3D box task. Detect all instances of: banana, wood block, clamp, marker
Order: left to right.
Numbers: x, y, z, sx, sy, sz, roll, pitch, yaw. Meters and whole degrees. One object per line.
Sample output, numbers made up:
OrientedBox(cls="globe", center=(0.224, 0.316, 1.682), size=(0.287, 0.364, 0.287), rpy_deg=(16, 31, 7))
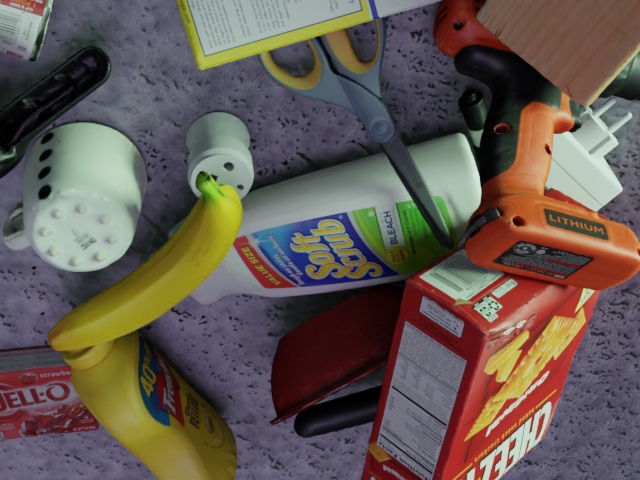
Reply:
OrientedBox(cls="clamp", center=(-0.216, -0.061, 0.671), size=(0.172, 0.120, 0.039), rpy_deg=(-37, 80, 35))
OrientedBox(cls="banana", center=(-0.109, 0.018, 0.723), size=(0.069, 0.037, 0.198), rpy_deg=(18, 131, -38))
OrientedBox(cls="clamp", center=(0.091, 0.127, 0.890), size=(0.164, 0.036, 0.210), rpy_deg=(26, 118, -35))
OrientedBox(cls="marker", center=(0.124, -0.058, 0.776), size=(0.020, 0.020, 0.121), rpy_deg=(-20, 126, 7))
OrientedBox(cls="wood block", center=(0.184, -0.181, 0.587), size=(0.091, 0.090, 0.206), rpy_deg=(41, 145, 5))

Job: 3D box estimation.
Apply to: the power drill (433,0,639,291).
OrientedBox(cls="power drill", center=(0.159, -0.065, 0.679), size=(0.184, 0.187, 0.057), rpy_deg=(11, 152, -14))

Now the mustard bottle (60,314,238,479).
OrientedBox(cls="mustard bottle", center=(-0.137, 0.123, 0.824), size=(0.058, 0.096, 0.191), rpy_deg=(-28, 125, 13))

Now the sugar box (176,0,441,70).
OrientedBox(cls="sugar box", center=(-0.003, -0.173, 0.647), size=(0.176, 0.048, 0.093), rpy_deg=(-15, 107, 1))

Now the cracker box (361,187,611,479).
OrientedBox(cls="cracker box", center=(0.118, 0.090, 0.748), size=(0.163, 0.072, 0.214), rpy_deg=(-29, 141, -38))

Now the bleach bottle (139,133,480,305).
OrientedBox(cls="bleach bottle", center=(-0.005, 0.001, 0.776), size=(0.251, 0.068, 0.102), rpy_deg=(-15, 127, 6))

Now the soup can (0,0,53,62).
OrientedBox(cls="soup can", center=(-0.210, -0.152, 0.632), size=(0.102, 0.068, 0.069), rpy_deg=(15, 122, -18))

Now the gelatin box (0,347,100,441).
OrientedBox(cls="gelatin box", center=(-0.225, 0.122, 0.853), size=(0.089, 0.030, 0.073), rpy_deg=(-5, 126, -4))

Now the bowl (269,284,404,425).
OrientedBox(cls="bowl", center=(0.022, 0.078, 0.807), size=(0.162, 0.162, 0.055), rpy_deg=(-30, 83, 14))

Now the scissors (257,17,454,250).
OrientedBox(cls="scissors", center=(0.020, -0.078, 0.709), size=(0.096, 0.016, 0.202), rpy_deg=(-12, 105, 15))
